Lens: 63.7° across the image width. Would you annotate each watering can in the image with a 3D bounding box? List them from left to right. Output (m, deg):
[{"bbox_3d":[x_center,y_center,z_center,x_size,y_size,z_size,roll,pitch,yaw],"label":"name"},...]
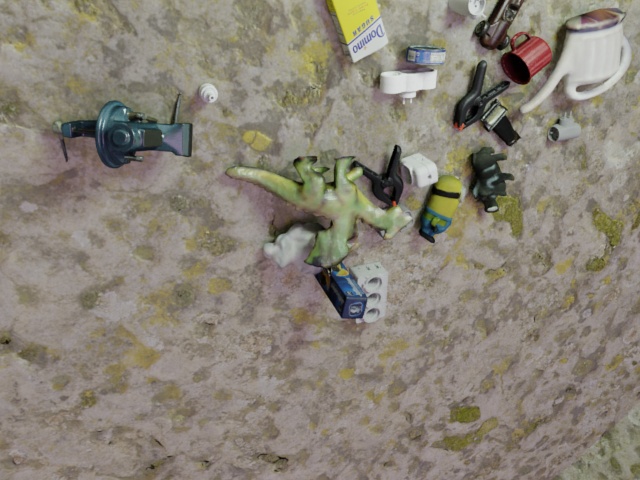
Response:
[{"bbox_3d":[0.651,-0.452,1.298,0.349,0.106,0.220,-21,121,-14],"label":"watering can"}]

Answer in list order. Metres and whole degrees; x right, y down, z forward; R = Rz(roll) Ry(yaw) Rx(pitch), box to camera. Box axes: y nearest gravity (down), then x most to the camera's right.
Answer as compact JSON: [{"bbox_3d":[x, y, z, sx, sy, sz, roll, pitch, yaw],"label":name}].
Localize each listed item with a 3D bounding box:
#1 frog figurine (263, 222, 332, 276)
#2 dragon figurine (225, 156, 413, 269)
[{"bbox_3d":[-0.052,0.024,1.254,0.159,0.126,0.134,-3,135,19],"label":"frog figurine"},{"bbox_3d":[0.003,-0.058,1.150,0.411,0.121,0.244,-4,85,-9],"label":"dragon figurine"}]
